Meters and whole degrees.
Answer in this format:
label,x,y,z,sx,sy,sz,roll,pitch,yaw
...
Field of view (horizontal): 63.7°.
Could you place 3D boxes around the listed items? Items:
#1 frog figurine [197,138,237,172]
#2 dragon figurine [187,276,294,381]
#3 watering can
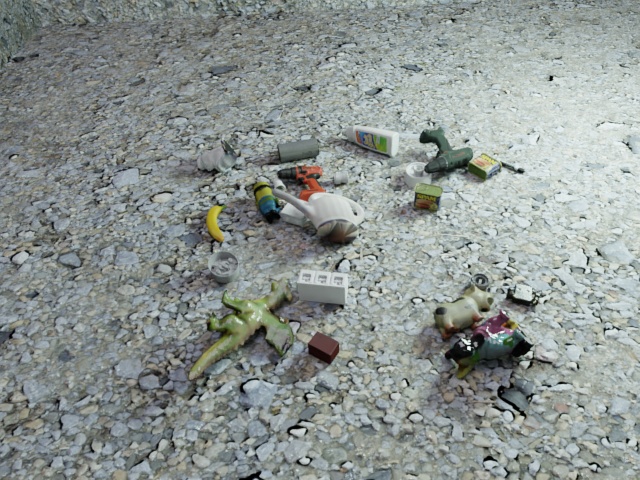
label,x,y,z,sx,sy,sz,roll,pitch,yaw
frog figurine,-0.428,-0.331,2.144,0.158,0.140,0.121,-41,-35,14
dragon figurine,-0.195,0.266,1.513,0.243,0.420,0.119,15,-42,8
watering can,0.006,-0.092,1.818,0.347,0.101,0.230,5,41,-20
